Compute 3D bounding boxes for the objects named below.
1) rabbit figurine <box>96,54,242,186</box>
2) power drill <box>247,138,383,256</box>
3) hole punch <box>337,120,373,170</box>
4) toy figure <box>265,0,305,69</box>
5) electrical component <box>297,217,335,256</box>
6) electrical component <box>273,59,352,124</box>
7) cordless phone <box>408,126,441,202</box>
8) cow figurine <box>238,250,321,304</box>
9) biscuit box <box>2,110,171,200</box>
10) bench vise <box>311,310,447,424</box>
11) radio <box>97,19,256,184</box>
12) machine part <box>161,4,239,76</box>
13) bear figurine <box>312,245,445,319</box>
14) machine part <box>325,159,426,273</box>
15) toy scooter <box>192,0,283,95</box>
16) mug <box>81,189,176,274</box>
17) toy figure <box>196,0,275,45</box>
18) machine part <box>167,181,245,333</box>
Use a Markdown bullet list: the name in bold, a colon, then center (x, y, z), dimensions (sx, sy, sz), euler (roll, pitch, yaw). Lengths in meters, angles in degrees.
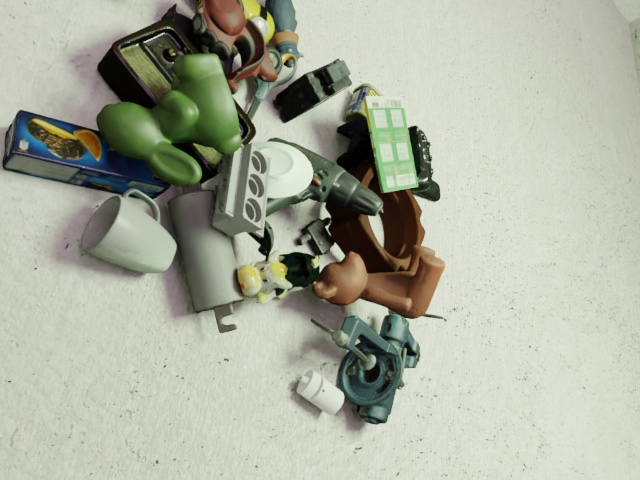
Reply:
- **rabbit figurine**: center (-0.203, -0.149, 0.720), dimensions (0.170, 0.121, 0.159), euler (-21, 102, -18)
- **power drill**: center (-0.037, -0.067, 0.877), dimensions (0.232, 0.086, 0.207), euler (38, 62, 17)
- **hole punch**: center (0.103, -0.195, 1.083), dimensions (0.142, 0.116, 0.092), euler (24, 53, -35)
- **toy figure**: center (-0.069, -0.400, 1.032), dimensions (0.058, 0.064, 0.154), euler (16, 65, -80)
- **electrical component**: center (-0.002, -0.003, 0.981), dimensions (0.094, 0.021, 0.063), euler (-37, 102, -43)
- **electrical component**: center (-0.007, -0.281, 0.995), dimensions (0.115, 0.134, 0.058), euler (-43, 106, -44)
- **cordless phone**: center (0.229, -0.169, 1.222), dimensions (0.184, 0.089, 0.146), euler (19, 62, -49)
- **cow figurine**: center (-0.056, 0.053, 0.823), dimensions (0.167, 0.098, 0.068), euler (0, 71, -73)
- **biscuit box**: center (-0.303, -0.108, 0.719), dimensions (0.202, 0.059, 0.063), euler (11, 68, -40)
- **bench vise**: center (0.095, 0.189, 0.924), dimensions (0.240, 0.129, 0.223), euler (45, 66, -43)
- **radio**: center (-0.211, -0.211, 0.826), dimensions (0.229, 0.073, 0.131), euler (53, 50, -18)
- **machine part**: center (-0.202, -0.330, 0.903), dimensions (0.138, 0.039, 0.084), euler (30, 63, -33)
- **bear figurine**: center (0.091, 0.058, 0.901), dimensions (0.196, 0.120, 0.131), euler (17, 101, 0)
- **machine part**: center (0.109, -0.038, 1.035), dimensions (0.201, 0.087, 0.201), euler (54, 43, -23)
- **toy scooter**: center (-0.144, -0.314, 0.877), dimensions (0.183, 0.075, 0.135), euler (46, 52, -28)
- **mug**: center (-0.249, -0.008, 0.728), dimensions (0.107, 0.081, 0.109), euler (41, 44, -38)
- **toy figure**: center (-0.156, -0.416, 0.945), dimensions (0.180, 0.082, 0.089), euler (42, 55, -21)
- **machine part**: center (-0.167, 0.017, 0.788), dimensions (0.079, 0.079, 0.243), euler (-11, 84, -44)
